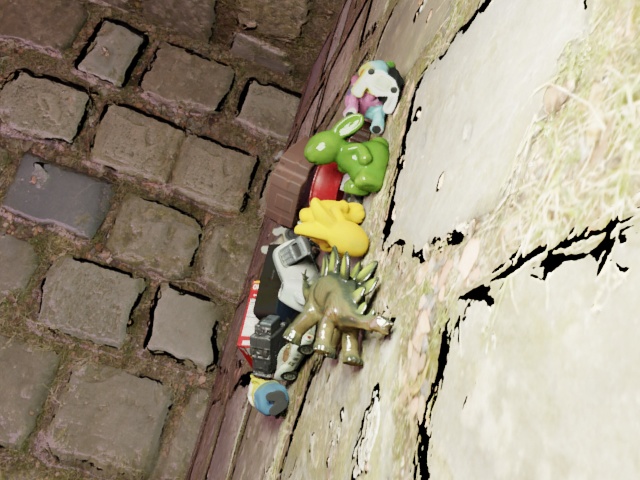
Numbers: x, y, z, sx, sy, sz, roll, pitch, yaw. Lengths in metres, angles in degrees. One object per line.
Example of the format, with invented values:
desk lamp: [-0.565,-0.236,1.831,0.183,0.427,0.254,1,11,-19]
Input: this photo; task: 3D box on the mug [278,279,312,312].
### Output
mug: [-0.039,0.132,1.230,0.110,0.107,0.080,-112,41,-76]

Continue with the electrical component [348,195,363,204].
electrical component: [0.078,-0.080,1.233,0.094,0.021,0.063,-86,19,-55]

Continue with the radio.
radio: [-0.112,0.135,1.511,0.131,0.073,0.229,64,-150,-49]

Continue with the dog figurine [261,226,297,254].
dog figurine: [-0.103,0.023,1.775,0.172,0.121,0.190,-38,-8,-2]

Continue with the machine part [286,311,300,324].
machine part: [-0.054,0.202,1.363,0.139,0.039,0.084,129,152,-56]

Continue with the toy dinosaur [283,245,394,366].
toy dinosaur: [0.022,0.116,1.001,0.198,0.105,0.472,-66,19,-11]

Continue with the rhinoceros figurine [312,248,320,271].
rhinoceros figurine: [-0.053,0.093,1.442,0.190,0.073,0.112,-85,19,-51]

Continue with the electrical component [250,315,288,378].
electrical component: [-0.126,0.256,1.329,0.115,0.058,0.134,-40,-47,-67]

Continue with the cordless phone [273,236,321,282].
cordless phone: [-0.038,0.062,1.285,0.146,0.089,0.184,68,158,5]

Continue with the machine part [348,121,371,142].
machine part: [0.076,-0.240,1.417,0.179,0.056,0.179,-160,90,-77]

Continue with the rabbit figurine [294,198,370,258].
rabbit figurine: [0.036,-0.026,1.093,0.122,0.162,0.173,-57,31,8]

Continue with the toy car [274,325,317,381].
toy car: [-0.056,0.254,1.238,0.073,0.056,0.201,-84,16,-48]

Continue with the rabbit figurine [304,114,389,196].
rabbit figurine: [0.057,-0.186,1.130,0.121,0.170,0.159,-156,84,-78]

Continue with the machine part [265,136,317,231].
machine part: [-0.052,-0.141,1.338,0.201,0.087,0.200,-49,-20,-47]

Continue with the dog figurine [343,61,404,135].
dog figurine: [0.121,-0.359,1.279,0.219,0.108,0.191,-83,15,-54]

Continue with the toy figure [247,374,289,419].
toy figure: [-0.119,0.375,1.286,0.180,0.089,0.082,163,121,-66]

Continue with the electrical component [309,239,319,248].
electrical component: [-0.003,-0.004,1.361,0.119,0.075,0.047,-170,100,-74]
